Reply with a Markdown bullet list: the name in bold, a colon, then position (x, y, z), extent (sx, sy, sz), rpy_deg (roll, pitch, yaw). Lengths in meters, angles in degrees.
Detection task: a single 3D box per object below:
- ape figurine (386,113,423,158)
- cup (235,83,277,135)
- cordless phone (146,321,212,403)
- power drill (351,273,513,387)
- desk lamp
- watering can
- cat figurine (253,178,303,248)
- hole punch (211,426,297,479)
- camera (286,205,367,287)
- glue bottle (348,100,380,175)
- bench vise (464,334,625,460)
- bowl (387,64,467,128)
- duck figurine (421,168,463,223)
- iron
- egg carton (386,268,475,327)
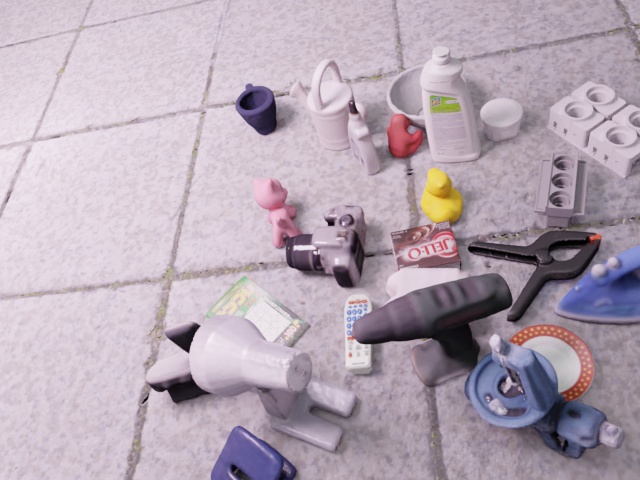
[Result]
- **ape figurine**: position (0.167, -0.221, 1.171), extent (0.076, 0.092, 0.077), rpy_deg (-44, 55, -16)
- **cup**: position (-0.141, -0.298, 1.317), extent (0.091, 0.095, 0.117), rpy_deg (-24, 52, 0)
- **cordless phone**: position (-0.231, 0.187, 0.944), extent (0.147, 0.185, 0.094), rpy_deg (-20, 52, 2)
- **power drill**: position (0.170, 0.136, 0.844), extent (0.229, 0.209, 0.075), rpy_deg (-24, 52, 0)
- **desk lamp**: position (-0.068, 0.208, 0.861), extent (0.202, 0.214, 0.118), rpy_deg (12, 60, 24)
- **watering can**: position (0.016, -0.289, 1.200), extent (0.172, 0.194, 0.101), rpy_deg (0, 56, 17)
- **cat figurine**: position (-0.088, -0.067, 1.123), extent (0.067, 0.118, 0.127), rpy_deg (-21, 52, 2)
- **hole punch**: position (-0.104, 0.348, 0.850), extent (0.108, 0.091, 0.101), rpy_deg (26, 67, 30)
- **camera**: position (0.010, 0.004, 1.054), extent (0.136, 0.101, 0.143), rpy_deg (0, 56, 17)
- **glue bottle**: position (0.080, -0.210, 1.138), extent (0.037, 0.173, 0.078), rpy_deg (-28, 52, -3)
- **bench vise**: position (0.293, 0.194, 0.758), extent (0.206, 0.220, 0.121), rpy_deg (5, 58, 20)
- **bowl**: position (0.228, -0.293, 1.214), extent (0.167, 0.075, 0.167), rpy_deg (-8, 54, 11)
- **duck figurine**: position (0.224, -0.087, 1.063), extent (0.077, 0.086, 0.104), rpy_deg (-16, 53, 6)
- **iron**: position (0.484, 0.045, 0.855), extent (0.258, 0.142, 0.118), rpy_deg (-16, 53, 5)
- **egg carton**: position (0.183, 0.101, 0.953), extent (0.150, 0.069, 0.107), rpy_deg (-2, 55, 16)
